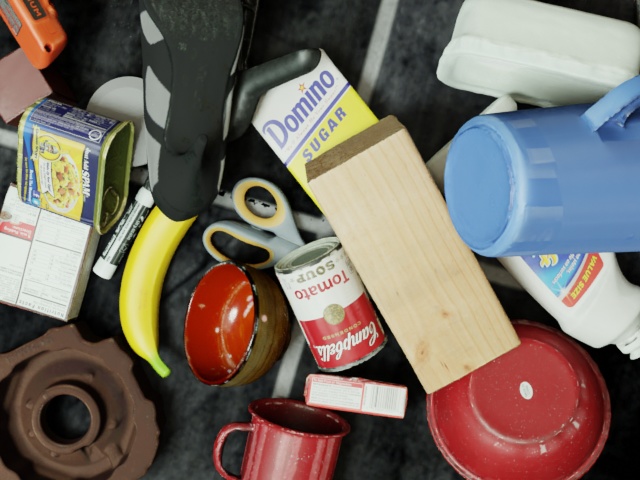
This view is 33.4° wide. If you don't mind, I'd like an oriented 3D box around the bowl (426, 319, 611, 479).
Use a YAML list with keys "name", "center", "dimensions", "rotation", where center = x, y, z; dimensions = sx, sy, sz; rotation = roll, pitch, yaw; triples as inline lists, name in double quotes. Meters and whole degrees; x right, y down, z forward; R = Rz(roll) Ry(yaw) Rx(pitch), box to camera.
- name: "bowl"
  center: [0.173, 0.136, 0.920]
  dimensions: [0.162, 0.055, 0.162]
  rotation: [-2, 67, 4]

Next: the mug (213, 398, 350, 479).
- name: "mug"
  center: [-0.038, 0.193, 0.950]
  dimensions: [0.117, 0.093, 0.081]
  rotation: [10, 98, -19]

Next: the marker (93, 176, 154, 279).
- name: "marker"
  center: [-0.173, -0.019, 0.988]
  dimensions: [0.020, 0.020, 0.121]
  rotation: [32, 99, 3]

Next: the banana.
- name: "banana"
  center: [-0.144, 0.023, 0.981]
  dimensions: [0.069, 0.037, 0.198]
  rotation: [14, 90, 8]

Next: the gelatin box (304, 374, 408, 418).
- name: "gelatin box"
  center: [0.033, 0.137, 0.953]
  dimensions: [0.089, 0.073, 0.030]
  rotation: [7, 84, 5]

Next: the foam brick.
- name: "foam brick"
  center: [-0.263, -0.136, 0.966]
  dimensions: [0.053, 0.078, 0.051]
  rotation: [-31, 88, 5]

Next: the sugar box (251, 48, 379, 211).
- name: "sugar box"
  center: [0.021, -0.075, 0.961]
  dimensions: [0.093, 0.048, 0.176]
  rotation: [-39, 90, 5]

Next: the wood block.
- name: "wood block"
  center: [0.076, 0.010, 0.894]
  dimensions: [0.090, 0.091, 0.206]
  rotation: [-29, 103, 4]

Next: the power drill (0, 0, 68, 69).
- name: "power drill"
  center: [-0.184, -0.225, 0.935]
  dimensions: [0.187, 0.057, 0.184]
  rotation: [-35, 95, -25]

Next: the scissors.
- name: "scissors"
  center: [-0.006, 0.001, 0.979]
  dimensions: [0.202, 0.016, 0.096]
  rotation: [11, 98, 4]

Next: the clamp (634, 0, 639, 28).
- name: "clamp"
  center: [0.339, -0.135, 0.937]
  dimensions: [0.165, 0.036, 0.210]
  rotation: [-45, 85, 11]

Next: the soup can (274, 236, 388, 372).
- name: "soup can"
  center: [0.010, 0.056, 0.945]
  dimensions: [0.068, 0.068, 0.102]
  rotation: [-23, 103, 5]

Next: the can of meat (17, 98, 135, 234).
- name: "can of meat"
  center: [-0.214, -0.066, 0.930]
  dimensions: [0.084, 0.057, 0.102]
  rotation: [18, 124, 8]

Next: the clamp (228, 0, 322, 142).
- name: "clamp"
  center: [-0.066, -0.138, 0.928]
  dimensions: [0.120, 0.039, 0.172]
  rotation: [53, 125, 36]

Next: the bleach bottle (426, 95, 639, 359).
- name: "bleach bottle"
  center: [0.208, -0.002, 0.941]
  dimensions: [0.102, 0.068, 0.251]
  rotation: [-42, 91, 3]

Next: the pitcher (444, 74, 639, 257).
- name: "pitcher"
  center: [0.228, -0.058, 0.836]
  dimensions: [0.242, 0.145, 0.149]
  rotation: [-5, 94, -25]

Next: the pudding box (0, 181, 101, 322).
- name: "pudding box"
  center: [-0.257, 0.011, 0.991]
  dimensions: [0.090, 0.039, 0.113]
  rotation: [17, 95, 3]
